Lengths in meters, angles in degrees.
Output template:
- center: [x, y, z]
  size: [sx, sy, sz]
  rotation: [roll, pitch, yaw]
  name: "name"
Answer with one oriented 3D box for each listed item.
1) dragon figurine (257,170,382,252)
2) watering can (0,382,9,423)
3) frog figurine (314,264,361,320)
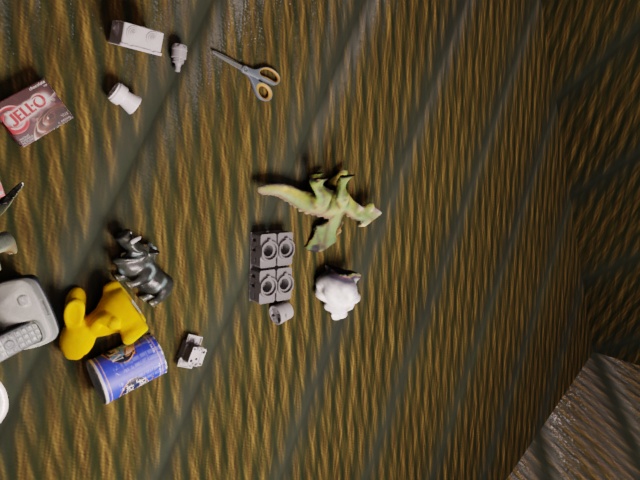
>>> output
- center: [0.004, -0.074, 1.471]
  size: [0.412, 0.123, 0.239]
  rotation: [-12, 112, -29]
  name: "dragon figurine"
- center: [-0.738, 0.301, 0.885]
  size: [0.344, 0.104, 0.227]
  rotation: [31, 74, -39]
  name: "watering can"
- center: [0.049, 0.167, 1.527]
  size: [0.137, 0.124, 0.158]
  rotation: [11, 100, -8]
  name: "frog figurine"
